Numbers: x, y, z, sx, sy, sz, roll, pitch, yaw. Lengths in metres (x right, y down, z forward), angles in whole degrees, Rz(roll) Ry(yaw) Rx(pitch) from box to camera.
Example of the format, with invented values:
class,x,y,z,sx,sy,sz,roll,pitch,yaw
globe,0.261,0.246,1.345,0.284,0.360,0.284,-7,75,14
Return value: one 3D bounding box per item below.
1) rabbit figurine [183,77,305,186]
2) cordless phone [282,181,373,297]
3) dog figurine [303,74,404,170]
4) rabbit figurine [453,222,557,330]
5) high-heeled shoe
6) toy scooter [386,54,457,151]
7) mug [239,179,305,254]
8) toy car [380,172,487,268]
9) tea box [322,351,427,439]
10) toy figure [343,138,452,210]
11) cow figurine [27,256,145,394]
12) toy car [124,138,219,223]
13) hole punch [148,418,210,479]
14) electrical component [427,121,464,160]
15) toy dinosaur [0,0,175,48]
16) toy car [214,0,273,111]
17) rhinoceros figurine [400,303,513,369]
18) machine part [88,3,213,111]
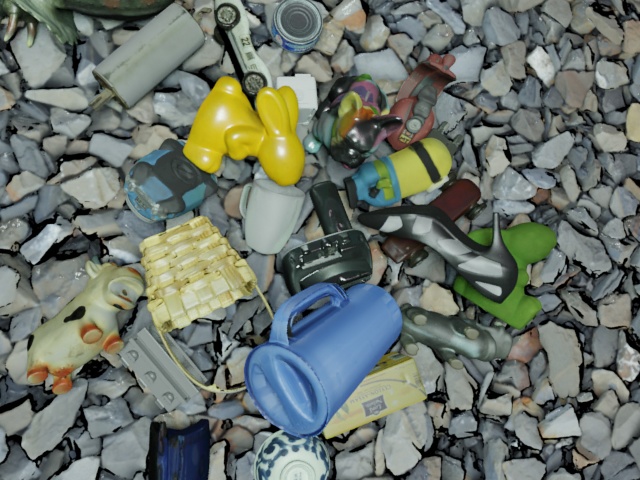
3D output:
class,x,y,z,sx,sy,sz,roll,pitch,yaw
rabbit figurine,-0.091,-0.156,0.803,0.173,0.122,0.162,36,113,6
cordless phone,-0.003,-0.002,0.869,0.147,0.088,0.184,-18,77,-12
dog figurine,0.062,-0.190,0.819,0.108,0.219,0.191,28,81,-11
rabbit figurine,0.313,0.040,0.901,0.159,0.121,0.170,33,94,15
high-heeled shoe,0.182,0.022,0.848,0.249,0.086,0.145,3,103,21
toy scooter,0.173,-0.237,0.887,0.075,0.135,0.184,26,82,-9
mug,-0.087,-0.038,0.843,0.110,0.081,0.107,23,107,25
toy car,0.190,-0.032,0.912,0.202,0.053,0.089,-39,78,-11
tea box,0.067,0.238,0.840,0.170,0.098,0.068,-19,88,-11
toy figure,0.128,-0.106,0.879,0.180,0.089,0.082,-15,51,-1
cow figurine,-0.333,0.111,0.772,0.195,0.085,0.127,-40,52,3
toy car,-0.233,-0.073,0.803,0.109,0.162,0.103,46,123,-11
hole punch,-0.199,0.323,0.775,0.092,0.116,0.142,5,84,-19
electrical component,0.209,-0.161,0.944,0.063,0.021,0.094,41,78,-6
toy dinosaur,-0.310,-0.399,0.821,0.405,0.131,0.192,-11,99,-16
toy car,-0.122,-0.294,0.863,0.056,0.073,0.201,-22,89,-13
rhinoceros figurine,0.219,0.157,0.878,0.190,0.112,0.073,13,99,2
machine part,-0.263,-0.285,0.834,0.079,0.079,0.243,44,78,-5
